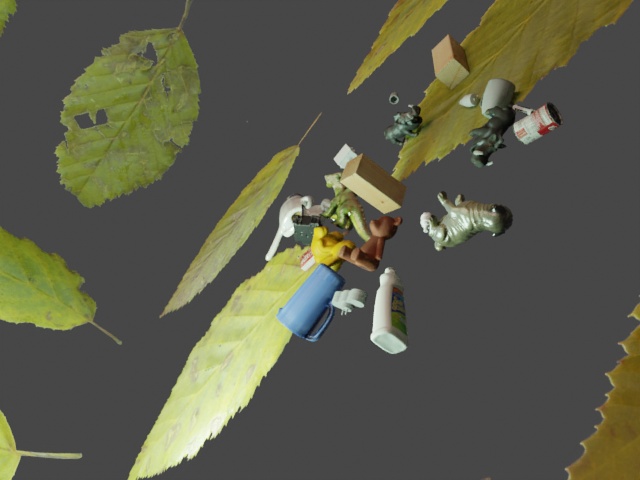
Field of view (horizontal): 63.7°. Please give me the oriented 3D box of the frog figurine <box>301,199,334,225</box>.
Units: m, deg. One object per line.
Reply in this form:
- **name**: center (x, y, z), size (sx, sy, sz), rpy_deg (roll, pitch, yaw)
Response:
- **frog figurine**: center (0.006, -0.107, 2.127), size (0.159, 0.122, 0.138), rpy_deg (-10, 7, 6)

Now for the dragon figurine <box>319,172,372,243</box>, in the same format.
- **dragon figurine**: center (0.128, -0.151, 1.890), size (0.121, 0.242, 0.415), rpy_deg (29, 2, -40)

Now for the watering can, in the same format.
- **watering can**: center (-0.147, -0.078, 2.342), size (0.103, 0.344, 0.229), rpy_deg (34, 17, -22)
